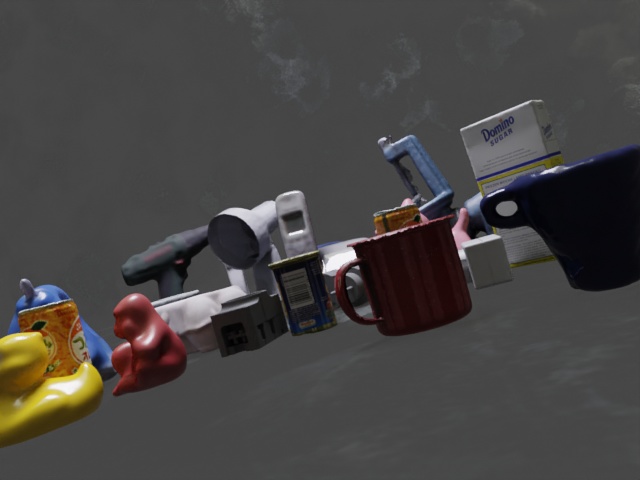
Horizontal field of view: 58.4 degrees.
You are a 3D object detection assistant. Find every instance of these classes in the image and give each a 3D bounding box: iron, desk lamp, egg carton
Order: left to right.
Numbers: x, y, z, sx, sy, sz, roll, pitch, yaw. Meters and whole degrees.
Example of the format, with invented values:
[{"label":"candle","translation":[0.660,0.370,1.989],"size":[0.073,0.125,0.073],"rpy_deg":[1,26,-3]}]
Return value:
[{"label":"iron","translation":[-0.330,0.120,0.730],"size":[0.119,0.141,0.258],"rpy_deg":[-16,-1,-15]},{"label":"egg carton","translation":[-0.158,0.109,0.755],"size":[0.107,0.069,0.150],"rpy_deg":[-15,-1,-45]},{"label":"desk lamp","translation":[-0.114,0.028,1.172],"size":[0.117,0.213,0.204],"rpy_deg":[-16,-1,32]}]

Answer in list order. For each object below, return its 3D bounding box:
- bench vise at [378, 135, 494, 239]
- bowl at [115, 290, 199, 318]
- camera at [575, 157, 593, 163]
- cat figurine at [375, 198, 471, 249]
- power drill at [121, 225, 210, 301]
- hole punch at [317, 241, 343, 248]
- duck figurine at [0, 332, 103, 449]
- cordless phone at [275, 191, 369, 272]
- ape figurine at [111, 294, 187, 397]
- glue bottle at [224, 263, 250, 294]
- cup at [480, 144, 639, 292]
[{"label":"bench vise","translation":[0.179,-0.064,0.854],"size":[0.207,0.220,0.121],"rpy_deg":[-16,-1,3]},{"label":"bowl","translation":[-0.312,0.156,1.134],"size":[0.167,0.075,0.167],"rpy_deg":[-16,-1,0]},{"label":"camera","translation":[0.321,-0.045,0.743],"size":[0.144,0.101,0.136],"rpy_deg":[-15,-1,-44]},{"label":"cat figurine","translation":[0.144,-0.003,0.765],"size":[0.127,0.118,0.067],"rpy_deg":[-16,-1,12]},{"label":"power drill","translation":[-0.312,0.089,1.278],"size":[0.230,0.208,0.075],"rpy_deg":[-16,-1,-23]},{"label":"hole punch","translation":[0.005,0.056,1.062],"size":[0.109,0.091,0.101],"rpy_deg":[-16,-1,-17]},{"label":"duck figurine","translation":[-0.246,0.121,0.491],"size":[0.105,0.086,0.077],"rpy_deg":[-16,-1,-24]},{"label":"cordless phone","translation":[0.008,0.003,0.891],"size":[0.147,0.185,0.094],"rpy_deg":[-16,-1,5]},{"label":"ape figurine","translation":[-0.174,0.098,0.559],"size":[0.076,0.092,0.077],"rpy_deg":[-16,-1,-22]},{"label":"glue bottle","translation":[-0.185,0.071,1.254],"size":[0.037,0.173,0.078],"rpy_deg":[-16,-1,-9]},{"label":"cup","translation":[0.183,-0.008,0.418],"size":[0.117,0.095,0.092],"rpy_deg":[-16,-1,25]}]
